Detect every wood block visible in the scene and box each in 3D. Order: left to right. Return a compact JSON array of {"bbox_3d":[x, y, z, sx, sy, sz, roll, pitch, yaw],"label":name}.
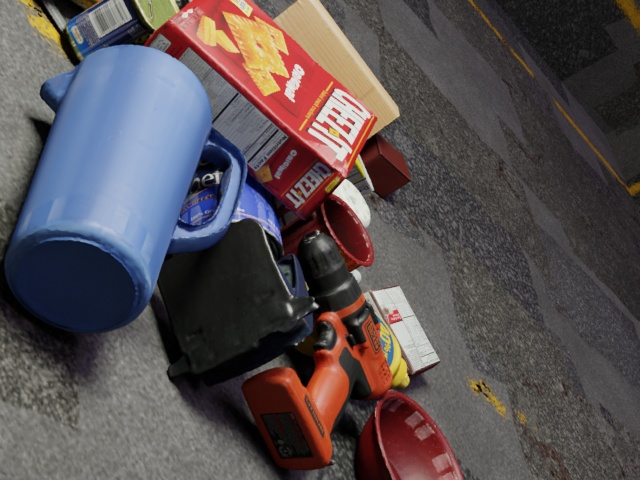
[{"bbox_3d":[0.012,-0.234,1.479,0.206,0.091,0.090,52,11,-11],"label":"wood block"}]

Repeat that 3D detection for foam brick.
[{"bbox_3d":[0.084,-0.108,1.527,0.078,0.051,0.053,37,29,-39],"label":"foam brick"}]

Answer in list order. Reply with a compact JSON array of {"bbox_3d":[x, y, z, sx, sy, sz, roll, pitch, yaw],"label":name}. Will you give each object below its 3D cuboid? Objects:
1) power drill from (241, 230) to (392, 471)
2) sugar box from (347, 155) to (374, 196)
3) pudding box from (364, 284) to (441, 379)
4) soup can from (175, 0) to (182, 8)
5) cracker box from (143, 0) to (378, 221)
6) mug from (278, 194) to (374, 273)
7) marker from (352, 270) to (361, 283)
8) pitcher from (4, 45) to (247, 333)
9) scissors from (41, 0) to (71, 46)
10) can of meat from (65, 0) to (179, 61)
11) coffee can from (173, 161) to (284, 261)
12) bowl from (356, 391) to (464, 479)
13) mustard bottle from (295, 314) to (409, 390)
[{"bbox_3d":[-0.002,0.106,0.989,0.187,0.057,0.184,-50,122,-51],"label":"power drill"},{"bbox_3d":[0.016,-0.126,1.364,0.176,0.048,0.093,46,20,-62],"label":"sugar box"},{"bbox_3d":[0.090,0.112,1.272,0.113,0.039,0.089,63,24,11],"label":"pudding box"},{"bbox_3d":[-0.205,-0.279,1.153,0.102,0.069,0.068,55,23,-6],"label":"soup can"},{"bbox_3d":[-0.054,-0.141,1.014,0.213,0.072,0.164,41,29,-8],"label":"cracker box"},{"bbox_3d":[-0.008,0.001,1.164,0.117,0.082,0.093,41,28,-33],"label":"mug"},{"bbox_3d":[0.022,0.057,1.231,0.020,0.020,0.121,57,23,0],"label":"marker"},{"bbox_3d":[-0.157,-0.039,0.857,0.242,0.149,0.145,-85,155,-51],"label":"pitcher"},{"bbox_3d":[-0.288,-0.278,1.056,0.201,0.016,0.096,54,19,-19],"label":"scissors"},{"bbox_3d":[-0.193,-0.212,1.058,0.057,0.084,0.102,64,17,-1],"label":"can of meat"},{"bbox_3d":[-0.091,-0.031,1.014,0.102,0.103,0.140,38,30,-38],"label":"coffee can"},{"bbox_3d":[0.085,0.237,1.079,0.162,0.055,0.162,43,27,-29],"label":"bowl"},{"bbox_3d":[0.033,0.108,1.138,0.191,0.058,0.096,42,37,-34],"label":"mustard bottle"}]
